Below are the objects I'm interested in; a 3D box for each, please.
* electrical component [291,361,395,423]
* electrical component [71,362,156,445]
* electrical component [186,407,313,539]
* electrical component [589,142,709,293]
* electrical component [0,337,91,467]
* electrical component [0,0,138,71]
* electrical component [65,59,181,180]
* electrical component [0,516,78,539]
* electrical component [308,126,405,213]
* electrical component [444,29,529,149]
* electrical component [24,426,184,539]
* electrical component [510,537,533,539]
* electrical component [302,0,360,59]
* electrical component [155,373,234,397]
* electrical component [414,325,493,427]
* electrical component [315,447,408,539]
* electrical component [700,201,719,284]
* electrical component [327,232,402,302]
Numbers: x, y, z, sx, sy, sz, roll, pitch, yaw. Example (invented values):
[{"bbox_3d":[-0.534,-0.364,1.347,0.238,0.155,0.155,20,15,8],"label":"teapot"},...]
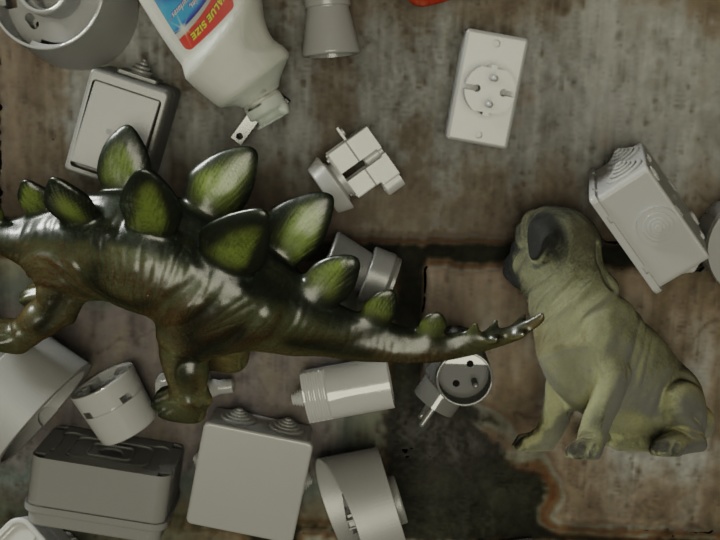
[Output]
[{"bbox_3d":[-0.015,0.097,0.869,0.081,0.043,0.043,-11,102,3],"label":"electrical component"},{"bbox_3d":[-0.197,0.109,0.869,0.055,0.055,0.047,-25,104,6],"label":"electrical component"},{"bbox_3d":[-0.088,0.166,0.881,0.100,0.048,0.099,12,102,-2],"label":"electrical component"},{"bbox_3d":[0.217,-0.042,0.809,0.048,0.099,0.099,-34,100,20],"label":"electrical component"},{"bbox_3d":[-0.271,0.095,0.842,0.060,0.108,0.108,41,100,-1],"label":"electrical component"},{"bbox_3d":[-0.224,-0.205,0.810,0.099,0.064,0.099,0,91,9],"label":"electrical component"},{"bbox_3d":[-0.179,-0.113,0.818,0.062,0.061,0.096,18,102,-3],"label":"electrical component"},{"bbox_3d":[-0.258,0.250,0.887,0.053,0.059,0.095,-45,78,-2],"label":"electrical component"},{"bbox_3d":[-0.006,-0.077,0.831,0.055,0.048,0.066,-36,99,0],"label":"electrical component"},{"bbox_3d":[0.095,-0.134,0.802,0.047,0.075,0.083,10,102,-1],"label":"electrical component"},{"bbox_3d":[-0.205,0.172,0.870,0.113,0.078,0.057,9,101,-1],"label":"electrical component"},{"bbox_3d":[0.127,0.290,0.875,0.056,0.108,0.108,-6,102,0],"label":"electrical component"},{"bbox_3d":[-0.024,-0.194,0.809,0.044,0.044,0.065,-4,97,2],"label":"electrical component"},{"bbox_3d":[-0.134,0.097,0.875,0.061,0.035,0.035,-6,102,0],"label":"electrical component"},{"bbox_3d":[0.069,0.089,0.848,0.043,0.077,0.079,33,100,-6],"label":"electrical component"},{"bbox_3d":[0.002,0.192,0.864,0.064,0.099,0.099,-17,101,-2],"label":"electrical component"},{"bbox_3d":[0.305,-0.021,0.835,0.080,0.051,0.080,0,102,1],"label":"electrical component"},{"bbox_3d":[0.000,0.000,0.847,0.055,0.045,0.045,21,101,-4],"label":"electrical component"}]
